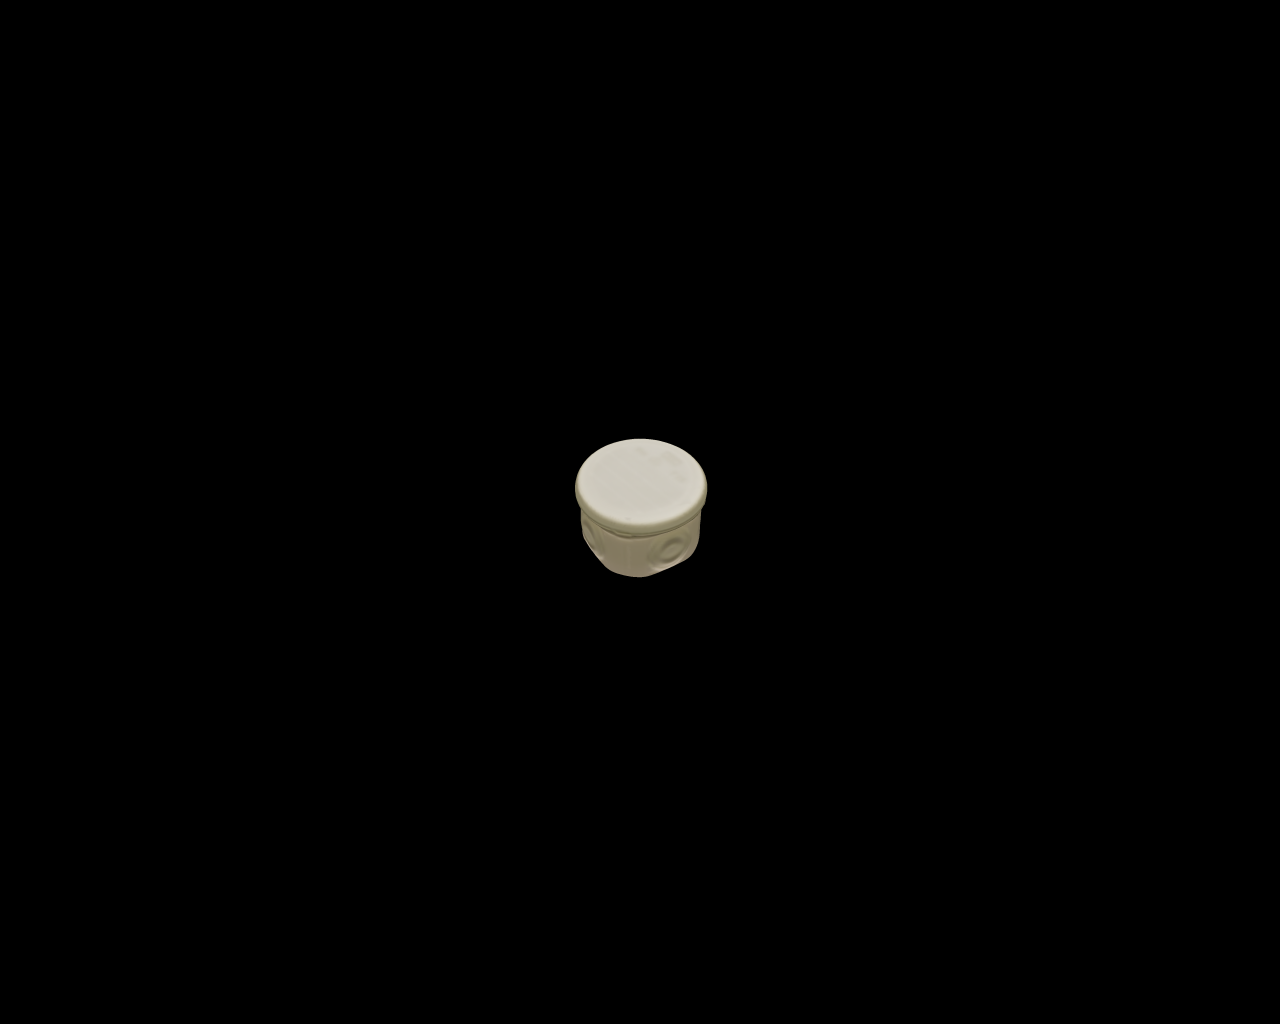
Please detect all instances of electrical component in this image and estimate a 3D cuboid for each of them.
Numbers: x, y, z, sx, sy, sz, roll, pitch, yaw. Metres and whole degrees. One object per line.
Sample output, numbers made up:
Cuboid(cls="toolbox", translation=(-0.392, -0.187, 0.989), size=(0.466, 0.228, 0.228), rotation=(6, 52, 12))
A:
Cuboid(cls="electrical component", translation=(0.001, -0.003, 0.650), size=(0.080, 0.050, 0.080), rotation=(0, 45, 0))
